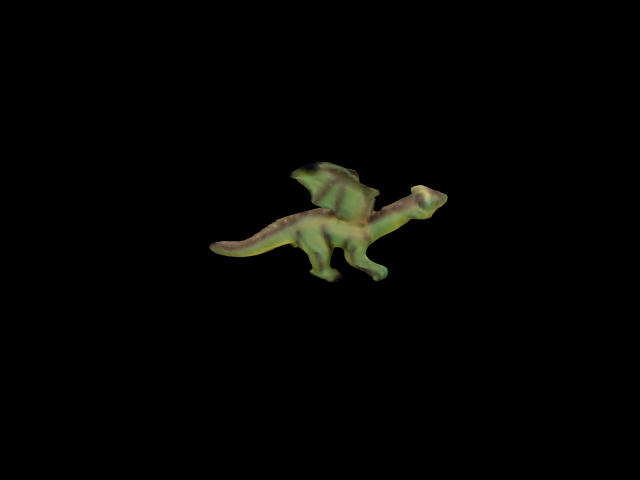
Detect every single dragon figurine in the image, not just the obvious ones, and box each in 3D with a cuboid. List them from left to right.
[{"bbox_3d":[0.003,-0.043,0.850,0.410,0.125,0.237,0,-42,0],"label":"dragon figurine"}]
